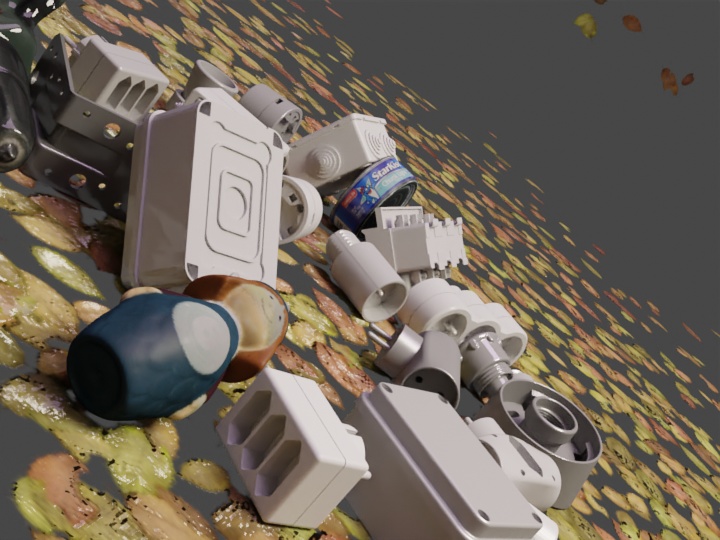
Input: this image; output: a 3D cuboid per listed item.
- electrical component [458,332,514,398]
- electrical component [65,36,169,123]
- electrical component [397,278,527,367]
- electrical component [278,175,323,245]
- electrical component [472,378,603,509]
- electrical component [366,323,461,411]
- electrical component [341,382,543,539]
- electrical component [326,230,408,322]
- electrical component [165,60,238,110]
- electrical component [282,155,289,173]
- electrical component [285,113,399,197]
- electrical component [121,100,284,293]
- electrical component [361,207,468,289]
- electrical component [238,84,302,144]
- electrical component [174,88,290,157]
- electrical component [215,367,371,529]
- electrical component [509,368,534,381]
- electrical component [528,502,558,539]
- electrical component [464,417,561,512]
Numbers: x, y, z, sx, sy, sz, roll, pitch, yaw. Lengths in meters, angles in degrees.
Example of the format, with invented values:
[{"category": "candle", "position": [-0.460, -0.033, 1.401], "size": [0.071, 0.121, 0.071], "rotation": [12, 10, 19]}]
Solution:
[{"category": "electrical component", "position": [0.106, 0.085, 0.884], "size": [0.048, 0.048, 0.062], "rotation": [16, 35, -54]}, {"category": "electrical component", "position": [-0.204, -0.158, 0.845], "size": [0.077, 0.047, 0.066], "rotation": [45, 17, 18]}, {"category": "electrical component", "position": [0.082, 0.039, 0.938], "size": [0.138, 0.052, 0.073], "rotation": [22, 23, -46]}, {"category": "electrical component", "position": [-0.060, -0.049, 0.859], "size": [0.055, 0.055, 0.047], "rotation": [42, 13, 8]}, {"category": "electrical component", "position": [0.134, 0.133, 0.825], "size": [0.099, 0.064, 0.099], "rotation": [23, 28, -13]}, {"category": "electrical component", "position": [0.037, 0.066, 0.783], "size": [0.079, 0.043, 0.077], "rotation": [37, 16, -5]}, {"category": "electrical component", "position": [0.040, 0.123, 0.610], "size": [0.078, 0.057, 0.113], "rotation": [19, 26, -51]}, {"category": "electrical component", "position": [0.000, 0.000, 0.878], "size": [0.043, 0.043, 0.081], "rotation": [20, 25, -49]}, {"category": "electrical component", "position": [-0.141, -0.150, 0.948], "size": [0.045, 0.055, 0.045], "rotation": [36, 17, -12]}, {"category": "electrical component", "position": [-0.096, -0.104, 0.941], "size": [0.055, 0.045, 0.045], "rotation": [45, 17, 19]}, {"category": "electrical component", "position": [-0.019, -0.106, 1.024], "size": [0.048, 0.100, 0.100], "rotation": [68, 20, 4]}, {"category": "electrical component", "position": [-0.094, -0.036, 0.646], "size": [0.078, 0.057, 0.113], "rotation": [20, 68, -50]}, {"category": "electrical component", "position": [0.055, -0.021, 0.996], "size": [0.121, 0.063, 0.078], "rotation": [-10, 92, -69]}, {"category": "electrical component", "position": [-0.092, -0.150, 1.058], "size": [0.047, 0.055, 0.055], "rotation": [40, 16, 14]}, {"category": "electrical component", "position": [-0.116, -0.102, 0.862], "size": [0.096, 0.061, 0.061], "rotation": [41, 16, 5]}, {"category": "electrical component", "position": [-0.024, 0.096, 0.563], "size": [0.077, 0.047, 0.065], "rotation": [23, 23, -46]}, {"category": "electrical component", "position": [0.133, 0.102, 0.914], "size": [0.035, 0.035, 0.061], "rotation": [32, 14, -24]}, {"category": "electrical component", "position": [0.085, 0.153, 0.659], "size": [0.078, 0.040, 0.040], "rotation": [38, 16, -5]}, {"category": "electrical component", "position": [0.088, 0.127, 0.730], "size": [0.077, 0.043, 0.079], "rotation": [21, 25, -48]}]
